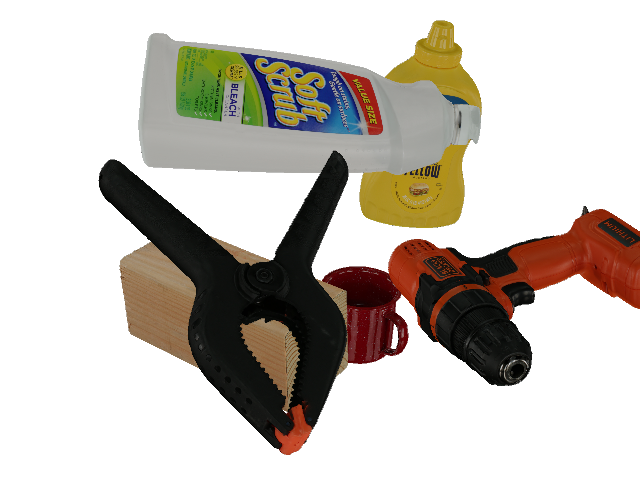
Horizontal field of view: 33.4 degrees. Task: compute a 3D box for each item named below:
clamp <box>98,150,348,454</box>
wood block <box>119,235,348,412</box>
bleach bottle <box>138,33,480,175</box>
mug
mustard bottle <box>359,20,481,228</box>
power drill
[{"bbox_3d":[-0.048,0.027,0.643,0.164,0.210,0.036,1,-35,-15],"label":"clamp"},{"bbox_3d":[-0.083,0.069,1.007,0.206,0.091,0.090,21,38,33],"label":"wood block"},{"bbox_3d":[-0.006,-0.099,0.807,0.251,0.102,0.068,2,-29,-2],"label":"bleach bottle"},{"bbox_3d":[0.053,0.092,1.223,0.117,0.081,0.093,26,36,34],"label":"mug"},{"bbox_3d":[0.094,-0.105,0.965,0.096,0.192,0.058,5,31,-5],"label":"mustard bottle"},{"bbox_3d":[0.163,0.037,0.799,0.187,0.057,0.184,-11,28,-16],"label":"power drill"}]
